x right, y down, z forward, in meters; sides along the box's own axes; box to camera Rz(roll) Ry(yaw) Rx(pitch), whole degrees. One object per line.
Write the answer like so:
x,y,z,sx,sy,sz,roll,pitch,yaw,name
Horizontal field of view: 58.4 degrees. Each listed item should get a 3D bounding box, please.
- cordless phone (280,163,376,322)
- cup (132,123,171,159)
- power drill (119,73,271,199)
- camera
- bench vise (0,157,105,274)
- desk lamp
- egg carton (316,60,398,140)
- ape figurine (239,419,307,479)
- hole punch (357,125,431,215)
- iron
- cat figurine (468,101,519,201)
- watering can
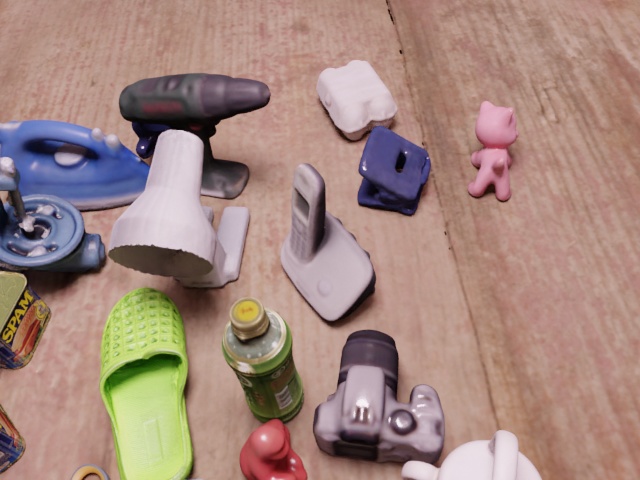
0.007,0.003,0.725,0.094,0.185,0.147,-33,58,-18,cordless phone
-0.248,-0.155,0.915,0.091,0.095,0.118,13,56,13,cup
-0.168,-0.157,0.840,0.229,0.209,0.075,9,55,11,power drill
0.070,0.172,0.650,0.143,0.101,0.137,4,54,7,camera
-0.414,-0.010,0.745,0.207,0.220,0.121,-23,56,-12,bench vise
-0.174,-0.021,0.738,0.118,0.214,0.203,1,54,6,desk lamp
0.058,-0.240,0.969,0.107,0.069,0.150,-21,55,-10,egg carton
-0.053,0.230,0.622,0.076,0.092,0.078,3,54,7,ape figurine
0.112,-0.107,0.855,0.101,0.091,0.109,12,56,13,hole punch
-0.373,-0.131,0.877,0.258,0.141,0.118,3,54,6,iron
0.262,-0.143,0.853,0.067,0.118,0.128,5,55,8,cat figurine
0.166,0.241,0.535,0.173,0.194,0.101,-4,54,2,watering can
